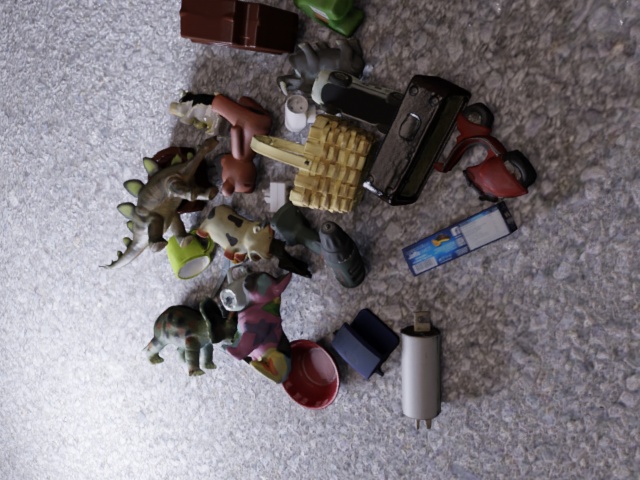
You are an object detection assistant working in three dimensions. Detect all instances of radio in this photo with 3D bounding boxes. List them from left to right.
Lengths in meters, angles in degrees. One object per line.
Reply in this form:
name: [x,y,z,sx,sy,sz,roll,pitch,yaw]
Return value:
radio: [0.171,-0.174,0.959,0.073,0.131,0.229,33,114,23]

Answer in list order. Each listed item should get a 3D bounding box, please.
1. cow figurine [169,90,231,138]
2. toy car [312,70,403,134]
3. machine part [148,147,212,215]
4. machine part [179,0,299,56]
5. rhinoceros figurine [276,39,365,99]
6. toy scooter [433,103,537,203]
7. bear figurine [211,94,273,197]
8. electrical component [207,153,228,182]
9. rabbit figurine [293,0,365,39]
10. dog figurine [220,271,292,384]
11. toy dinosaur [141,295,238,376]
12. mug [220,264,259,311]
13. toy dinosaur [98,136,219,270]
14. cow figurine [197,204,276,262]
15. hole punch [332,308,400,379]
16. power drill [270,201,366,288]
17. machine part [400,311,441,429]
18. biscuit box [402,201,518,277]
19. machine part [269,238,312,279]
cow figurine: [-0.275,-0.304,1.235,0.168,0.068,0.098,28,106,20]
toy car: [0.084,-0.258,1.011,0.202,0.056,0.073,20,124,0]
machine part: [-0.345,-0.143,1.314,0.180,0.056,0.179,6,101,30]
machine part: [-0.161,-0.423,1.068,0.202,0.201,0.087,16,109,27]
rhinoceros figurine: [0.000,-0.339,1.070,0.191,0.073,0.112,-3,108,29]
toy scooter: [0.276,-0.133,0.938,0.135,0.075,0.184,-40,75,29]
bear figurine: [-0.178,-0.201,1.172,0.132,0.120,0.195,37,121,23]
electrical component: [-0.221,-0.172,1.254,0.094,0.021,0.063,-18,89,32]
rabbit figurine: [0.037,-0.493,1.011,0.159,0.121,0.170,35,97,28]
dog figurine: [-0.106,0.175,1.159,0.191,0.108,0.219,33,77,-8]
toy dinosaur: [-0.340,0.226,1.349,0.405,0.131,0.192,2,88,35]
mug: [-0.179,0.111,1.232,0.081,0.107,0.109,-21,90,30]
toy dinosaur: [-0.382,-0.065,1.258,0.471,0.105,0.199,-51,63,16]
cow figurine: [-0.175,-0.016,1.214,0.195,0.085,0.127,35,102,27]
hole punch: [0.084,0.222,1.111,0.142,0.092,0.115,39,120,15]
power drill: [-0.002,-0.003,1.067,0.208,0.231,0.086,26,72,36]
machine part: [0.198,0.257,1.053,0.079,0.079,0.243,3,101,30]
biscuit box: [0.252,0.000,0.984,0.203,0.063,0.059,-28,85,32]
machine part: [-0.068,0.043,1.148,0.084,0.138,0.039,27,76,28]
